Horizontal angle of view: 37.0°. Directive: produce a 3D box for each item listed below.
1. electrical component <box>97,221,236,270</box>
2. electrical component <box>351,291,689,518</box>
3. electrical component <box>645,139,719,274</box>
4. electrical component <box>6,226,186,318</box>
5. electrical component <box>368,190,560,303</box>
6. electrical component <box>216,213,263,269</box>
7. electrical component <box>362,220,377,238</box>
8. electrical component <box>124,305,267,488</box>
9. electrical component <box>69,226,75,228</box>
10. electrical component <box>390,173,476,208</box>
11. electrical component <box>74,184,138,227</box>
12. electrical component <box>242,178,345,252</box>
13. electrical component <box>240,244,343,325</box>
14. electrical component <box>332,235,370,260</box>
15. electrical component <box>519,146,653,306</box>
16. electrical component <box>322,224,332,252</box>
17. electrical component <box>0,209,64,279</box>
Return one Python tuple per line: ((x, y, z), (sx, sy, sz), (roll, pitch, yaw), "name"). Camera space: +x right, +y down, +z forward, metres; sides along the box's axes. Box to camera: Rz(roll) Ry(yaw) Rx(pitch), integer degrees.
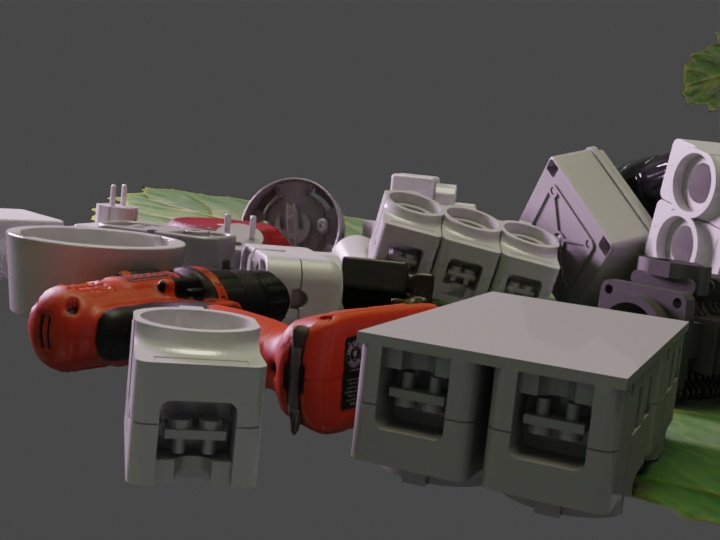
((-0.142, -0.001, 0.779), (0.095, 0.059, 0.054), (8, 7, 15), "electrical component")
((0.081, 0.055, 0.490), (0.105, 0.060, 0.186), (9, 7, 23), "electrical component")
((0.271, -0.018, 0.839), (0.062, 0.150, 0.089), (2, 20, -22), "electrical component")
((-0.165, 0.009, 0.668), (0.108, 0.060, 0.108), (6, 7, -1), "electrical component")
((0.086, -0.016, 0.910), (0.150, 0.061, 0.089), (15, 21, -3), "electrical component")
((-0.094, -0.009, 0.823), (0.077, 0.079, 0.044), (5, 35, -6), "electrical component")
((0.083, -0.008, 1.030), (0.150, 0.061, 0.089), (4, 7, -19), "electrical component")
((-0.069, 0.047, 0.441), (0.050, 0.055, 0.089), (4, 7, -13), "electrical component")
((-0.247, -0.018, 0.918), (0.078, 0.040, 0.040), (10, 8, 33), "electrical component")
((0.069, -0.062, 0.993), (0.077, 0.047, 0.066), (7, 7, 8), "electrical component")
((-0.221, -0.039, 0.971), (0.047, 0.076, 0.066), (9, 7, 17), "electrical component")
((-0.063, -0.039, 1.042), (0.099, 0.099, 0.064), (7, 1, 11), "electrical component")
((-0.048, 0.013, 0.762), (0.059, 0.053, 0.095), (4, 7, -18), "electrical component")
((0.000, 0.000, 0.954), (0.044, 0.044, 0.065), (5, 20, -10), "electrical component")
((0.197, -0.032, 0.947), (0.056, 0.108, 0.108), (-13, 57, -23), "electrical component")
((-0.053, -0.033, 1.154), (0.057, 0.058, 0.078), (2, 7, -6), "electrical component")
((-0.300, -0.022, 0.871), (0.100, 0.048, 0.100), (0, 8, -39), "electrical component")
